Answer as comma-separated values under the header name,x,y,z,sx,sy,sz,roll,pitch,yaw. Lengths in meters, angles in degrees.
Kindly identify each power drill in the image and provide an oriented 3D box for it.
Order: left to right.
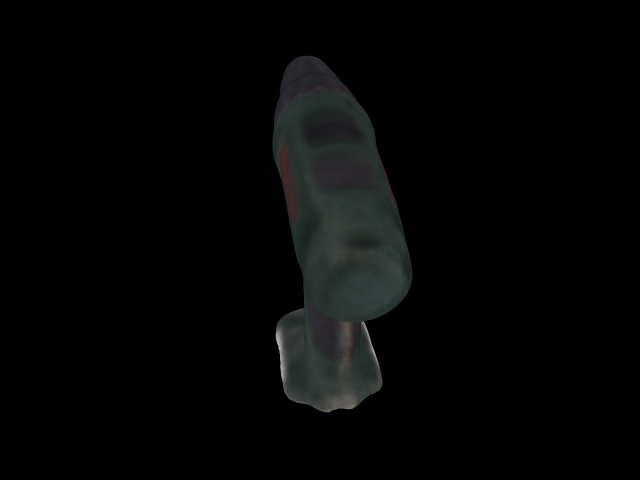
name,x,y,z,sx,sy,sz,roll,pitch,yaw
power drill,0.004,0.001,0.400,0.075,0.208,0.229,-6,32,-8
